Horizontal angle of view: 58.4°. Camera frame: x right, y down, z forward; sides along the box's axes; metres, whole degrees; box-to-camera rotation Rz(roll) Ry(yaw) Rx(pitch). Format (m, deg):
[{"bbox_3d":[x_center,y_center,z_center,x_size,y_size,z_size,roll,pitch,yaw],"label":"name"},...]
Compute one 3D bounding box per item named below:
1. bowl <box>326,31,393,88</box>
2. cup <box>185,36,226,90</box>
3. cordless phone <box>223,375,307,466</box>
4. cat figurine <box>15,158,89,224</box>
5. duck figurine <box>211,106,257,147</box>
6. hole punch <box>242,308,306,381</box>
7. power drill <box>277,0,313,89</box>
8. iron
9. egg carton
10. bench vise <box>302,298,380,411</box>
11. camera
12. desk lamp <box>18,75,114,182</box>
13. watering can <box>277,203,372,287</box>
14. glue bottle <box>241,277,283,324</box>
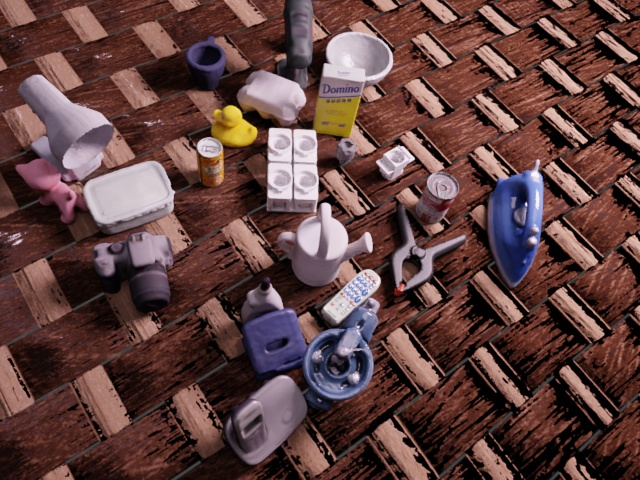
[{"bbox_3d":[0.092,-0.434,1.422,0.167,0.075,0.167,4,60,-6],"label":"bowl"},{"bbox_3d":[-0.264,-0.410,1.345,0.091,0.095,0.118,7,60,-4],"label":"cup"},{"bbox_3d":[-0.087,0.278,0.927,0.094,0.185,0.148,41,63,15],"label":"cordless phone"},{"bbox_3d":[-0.524,-0.109,1.122,0.127,0.118,0.067,33,61,11],"label":"cat figurine"},{"bbox_3d":[-0.191,-0.259,1.275,0.104,0.086,0.077,15,59,0],"label":"duck figurine"},{"bbox_3d":[-0.079,0.188,1.033,0.109,0.091,0.101,-19,65,-18],"label":"hole punch"},{"bbox_3d":[-0.057,-0.466,1.341,0.075,0.208,0.229,0,61,-8],"label":"power drill"},{"bbox_3d":[0.432,-0.039,1.208,0.118,0.141,0.258,11,60,-2],"label":"iron"},{"bbox_3d":[-0.112,-0.331,1.337,0.150,0.069,0.107,21,60,4],"label":"egg carton"},{"bbox_3d":[0.040,0.174,0.984,0.121,0.220,0.207,13,59,0],"label":"bench vise"},{"bbox_3d":[-0.339,0.062,1.061,0.143,0.101,0.136,-13,63,-15],"label":"camera"},{"bbox_3d":[-0.501,-0.209,1.127,0.203,0.213,0.118,39,63,14],"label":"desk lamp"},{"bbox_3d":[0.010,0.002,1.093,0.173,0.194,0.101,-13,63,-15],"label":"watering can"},{"bbox_3d":[-0.101,0.109,1.028,0.078,0.173,0.037,-15,63,-16],"label":"glue bottle"}]
